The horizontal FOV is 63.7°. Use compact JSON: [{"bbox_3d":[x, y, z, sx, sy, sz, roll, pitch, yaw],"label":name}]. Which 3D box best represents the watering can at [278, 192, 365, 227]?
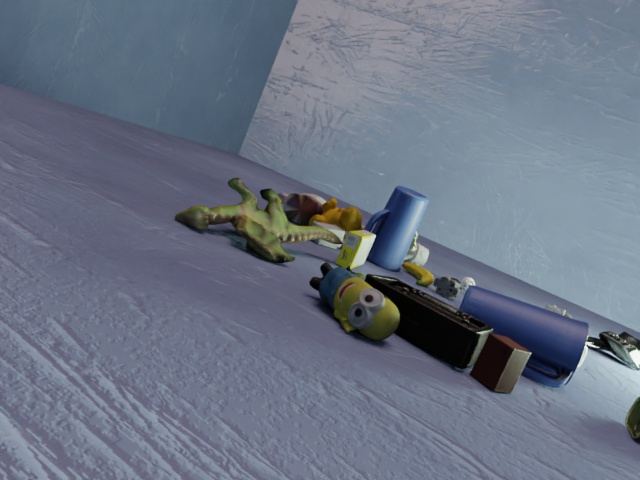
[{"bbox_3d":[0.005,-0.089,1.769,0.348,0.103,0.225,23,9,6],"label":"watering can"}]

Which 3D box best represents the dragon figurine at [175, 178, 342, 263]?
[{"bbox_3d":[-0.112,-0.012,1.145,0.409,0.120,0.248,18,26,-17],"label":"dragon figurine"}]

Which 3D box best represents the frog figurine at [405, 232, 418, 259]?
[{"bbox_3d":[0.260,0.023,1.825,0.139,0.123,0.157,-19,-7,-43],"label":"frog figurine"}]
